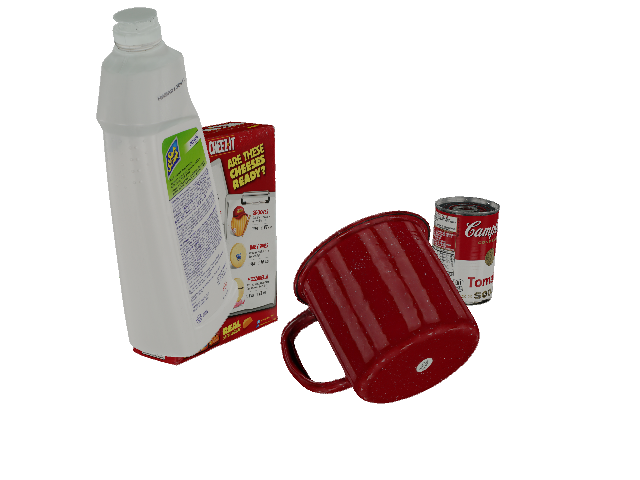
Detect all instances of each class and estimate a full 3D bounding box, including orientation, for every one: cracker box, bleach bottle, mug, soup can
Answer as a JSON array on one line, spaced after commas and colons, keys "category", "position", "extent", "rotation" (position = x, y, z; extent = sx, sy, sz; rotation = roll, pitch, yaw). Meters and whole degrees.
[{"category": "cracker box", "position": [-0.118, -0.003, 1.073], "extent": [0.072, 0.214, 0.163], "rotation": [9, 18, 35]}, {"category": "bleach bottle", "position": [-0.111, -0.043, 0.760], "extent": [0.068, 0.251, 0.102], "rotation": [7, 33, 16]}, {"category": "mug", "position": [0.031, 0.049, 0.636], "extent": [0.117, 0.081, 0.093], "rotation": [-29, -30, 2]}, {"category": "soup can", "position": [0.152, 0.011, 1.134], "extent": [0.068, 0.102, 0.068], "rotation": [2, 16, -1]}]
